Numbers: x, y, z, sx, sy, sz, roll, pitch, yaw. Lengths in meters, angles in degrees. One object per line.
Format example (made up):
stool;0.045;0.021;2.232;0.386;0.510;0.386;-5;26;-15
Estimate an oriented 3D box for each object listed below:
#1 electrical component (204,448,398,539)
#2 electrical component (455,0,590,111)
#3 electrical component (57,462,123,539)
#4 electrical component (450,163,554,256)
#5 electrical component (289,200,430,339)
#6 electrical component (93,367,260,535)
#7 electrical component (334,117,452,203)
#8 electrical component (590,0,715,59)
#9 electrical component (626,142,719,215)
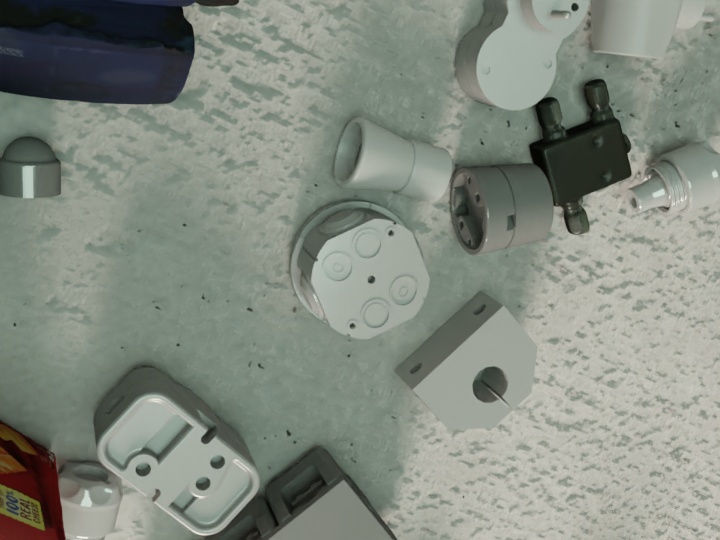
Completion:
electrical component;-0.053;0.197;0.685;0.150;0.062;0.089;-38;111;-5
electrical component;0.111;-0.160;0.637;0.052;0.074;0.138;23;96;-20
electrical component;-0.169;0.151;0.649;0.043;0.043;0.062;12;102;-19
electrical component;0.089;-0.040;0.672;0.047;0.055;0.055;-9;106;-18
electrical component;0.000;0.000;0.657;0.080;0.051;0.080;-4;105;-15
electrical component;-0.111;0.106;0.646;0.053;0.059;0.095;-47;111;-1
electrical component;0.022;-0.064;0.654;0.065;0.044;0.044;12;100;-24
electrical component;0.189;-0.171;0.673;0.079;0.044;0.077;2;103;-17
electrical component;0.207;-0.056;0.708;0.062;0.043;0.043;-21;109;-9
